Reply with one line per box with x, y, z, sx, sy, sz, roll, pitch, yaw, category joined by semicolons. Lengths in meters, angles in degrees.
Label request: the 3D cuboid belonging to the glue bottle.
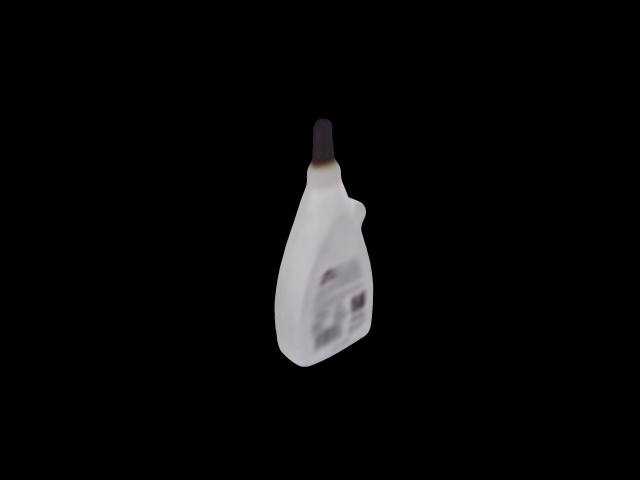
0.004;0.001;0.400;0.078;0.173;0.037;-21;33;-35;glue bottle
